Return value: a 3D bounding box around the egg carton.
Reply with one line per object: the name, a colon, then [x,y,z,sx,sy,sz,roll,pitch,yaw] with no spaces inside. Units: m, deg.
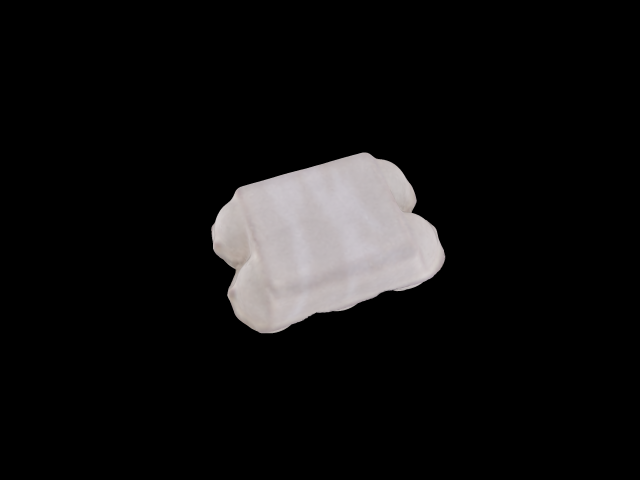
egg carton: [0.004,0.001,0.400,0.150,0.069,0.107,-18,61,-10]
